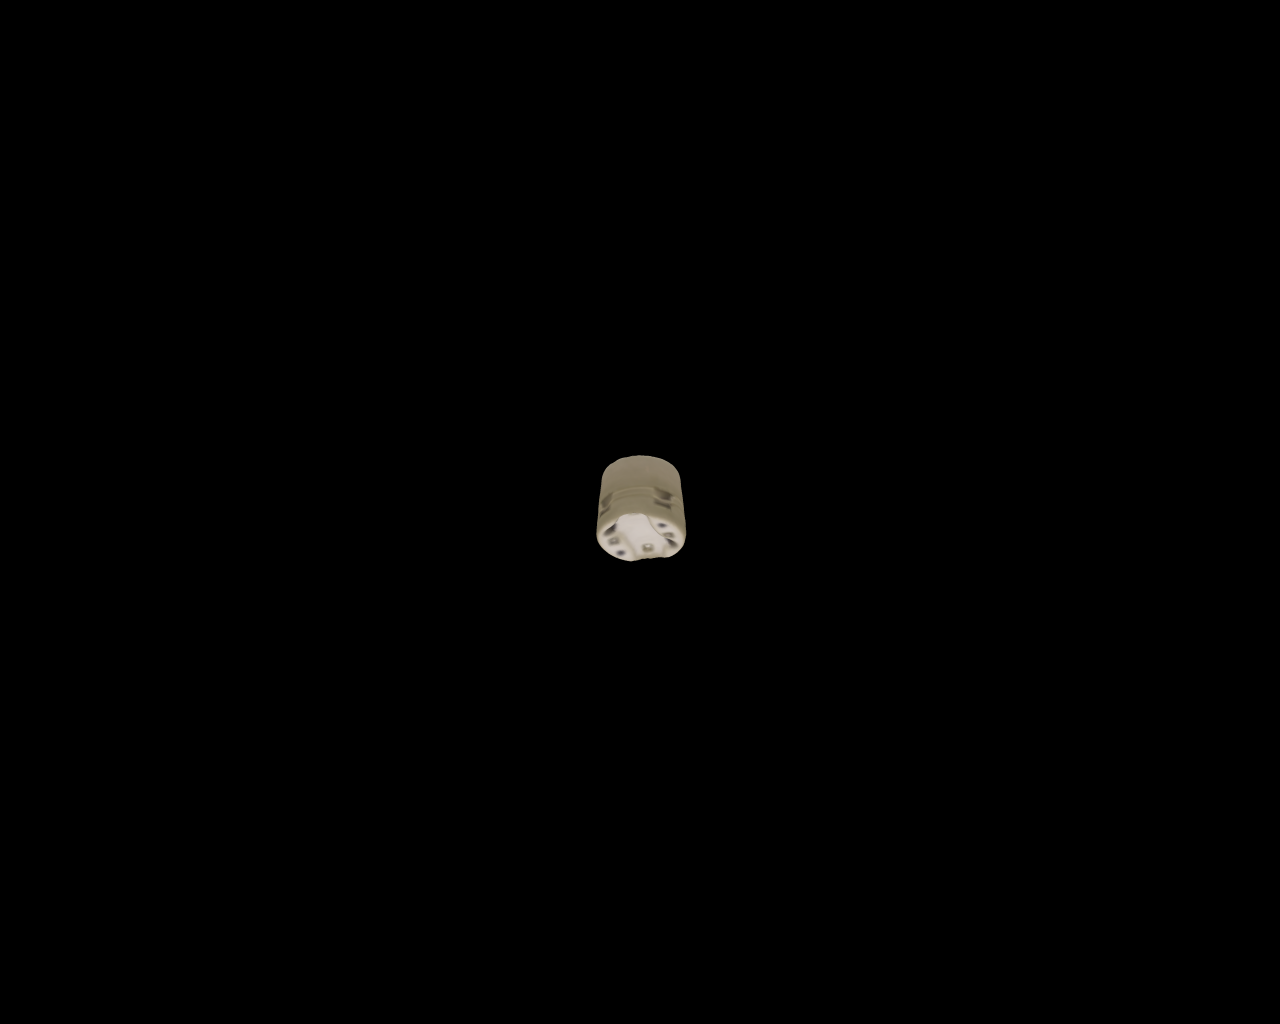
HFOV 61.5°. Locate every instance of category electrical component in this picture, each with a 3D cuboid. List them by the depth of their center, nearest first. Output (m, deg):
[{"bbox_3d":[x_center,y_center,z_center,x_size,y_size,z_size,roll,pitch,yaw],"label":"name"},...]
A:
[{"bbox_3d":[0.001,-0.003,0.650,0.055,0.047,0.055,0,-33,0],"label":"electrical component"}]
